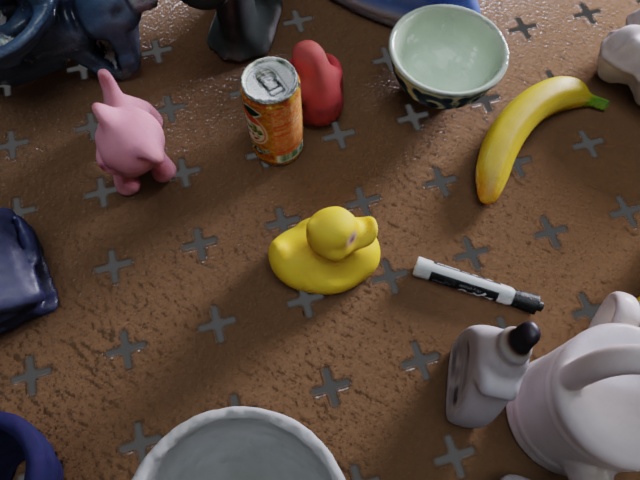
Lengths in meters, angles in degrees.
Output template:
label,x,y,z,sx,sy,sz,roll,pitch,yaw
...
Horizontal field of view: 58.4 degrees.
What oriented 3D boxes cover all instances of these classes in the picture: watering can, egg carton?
label,x,y,z,sx,sy,sz,roll,pitch,yaw
watering can,0.210,0.118,0.401,0.101,0.194,0.173,-5,66,-2
egg carton,0.376,-0.183,0.604,0.107,0.069,0.150,-42,73,-17

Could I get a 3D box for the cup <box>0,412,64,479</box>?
label,x,y,z,sx,sy,sz,roll,pitch,yaw
cup,-0.225,0.189,0.421,0.092,0.095,0.117,-30,69,-13

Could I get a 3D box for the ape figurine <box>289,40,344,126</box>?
label,x,y,z,sx,sy,sz,roll,pitch,yaw
ape figurine,-0.009,-0.165,0.581,0.078,0.092,0.076,-21,68,-9

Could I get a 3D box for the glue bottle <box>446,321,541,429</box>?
label,x,y,z,sx,sy,sz,roll,pitch,yaw
glue bottle,0.128,0.091,0.423,0.037,0.173,0.078,10,66,5

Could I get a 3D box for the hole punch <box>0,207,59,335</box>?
label,x,y,z,sx,sy,sz,roll,pitch,yaw
hole punch,-0.296,0.024,0.496,0.101,0.091,0.108,-26,69,-11

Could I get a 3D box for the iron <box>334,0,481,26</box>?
label,x,y,z,sx,sy,sz,roll,pitch,yaw
iron,0.073,-0.335,0.630,0.258,0.141,0.119,21,68,9

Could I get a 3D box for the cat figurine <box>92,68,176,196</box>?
label,x,y,z,sx,sy,sz,roll,pitch,yaw
cat figurine,-0.182,-0.103,0.538,0.067,0.118,0.127,-21,68,-9

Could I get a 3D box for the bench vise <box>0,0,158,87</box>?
label,x,y,z,sx,sy,sz,roll,pitch,yaw
bench vise,-0.275,-0.247,0.546,0.207,0.220,0.121,-28,69,-12

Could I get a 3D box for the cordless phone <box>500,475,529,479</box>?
label,x,y,z,sx,sy,sz,roll,pitch,yaw
cordless phone,0.186,0.215,0.362,0.147,0.185,0.094,23,68,10

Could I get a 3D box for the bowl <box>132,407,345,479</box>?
label,x,y,z,sx,sy,sz,roll,pitch,yaw
bowl,-0.058,0.213,0.422,0.167,0.075,0.167,0,66,0

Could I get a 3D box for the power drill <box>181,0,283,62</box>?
label,x,y,z,sx,sy,sz,roll,pitch,yaw
power drill,-0.086,-0.298,0.576,0.075,0.208,0.230,9,66,4

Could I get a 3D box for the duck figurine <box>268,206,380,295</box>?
label,x,y,z,sx,sy,sz,roll,pitch,yaw
duck figurine,0.005,0.002,0.510,0.104,0.086,0.077,-7,66,-3
